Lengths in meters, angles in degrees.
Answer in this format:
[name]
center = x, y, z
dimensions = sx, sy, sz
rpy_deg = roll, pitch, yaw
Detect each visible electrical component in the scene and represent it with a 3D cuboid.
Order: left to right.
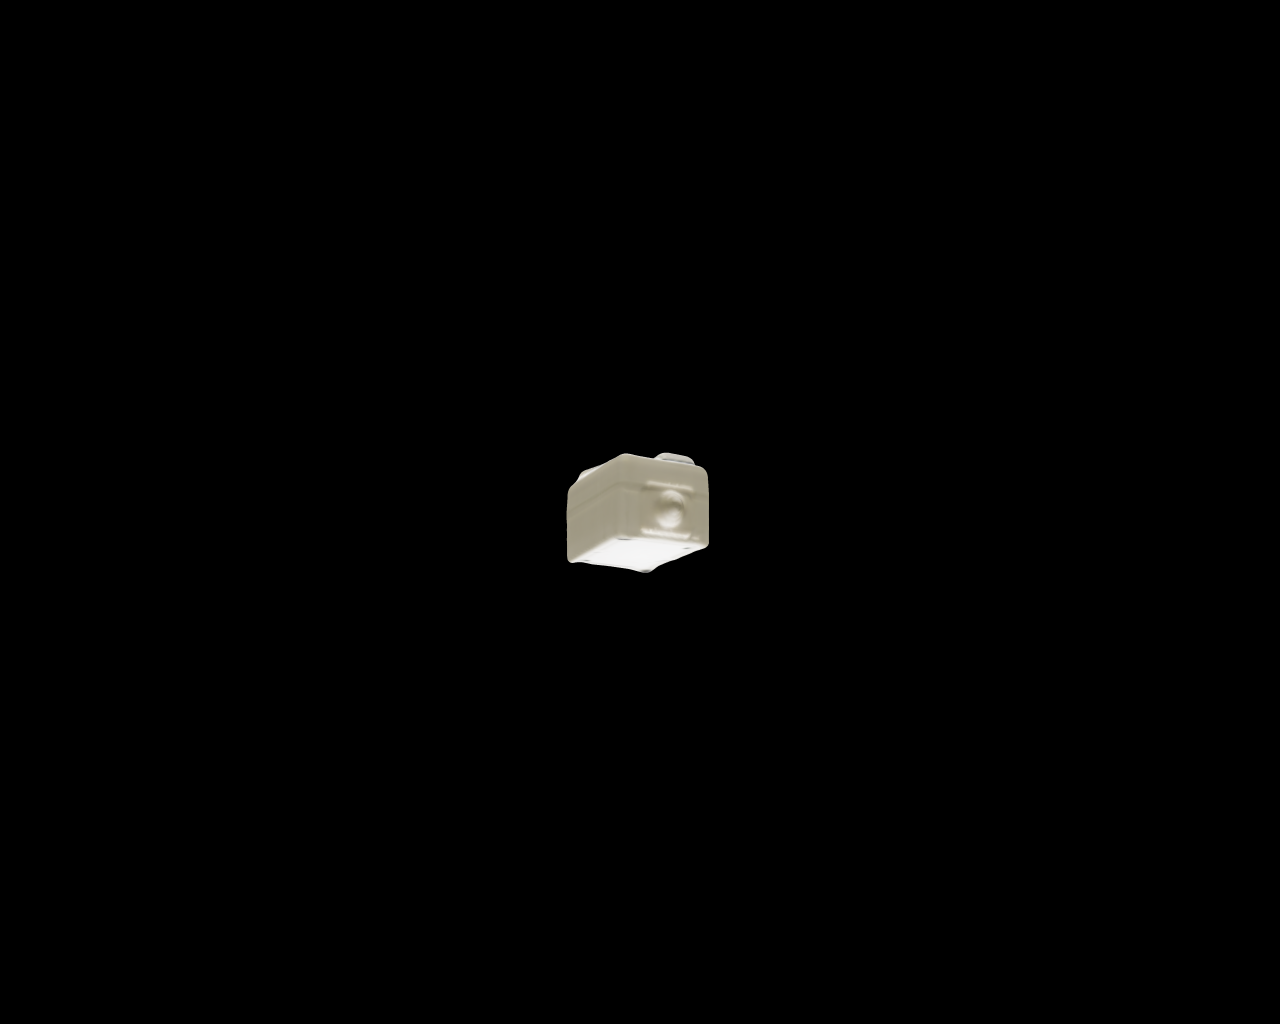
[electrical component]
center = 0.001, -0.003, 0.650
dimensions = 0.062, 0.061, 0.096
rpy_deg = 8, -18, -27
